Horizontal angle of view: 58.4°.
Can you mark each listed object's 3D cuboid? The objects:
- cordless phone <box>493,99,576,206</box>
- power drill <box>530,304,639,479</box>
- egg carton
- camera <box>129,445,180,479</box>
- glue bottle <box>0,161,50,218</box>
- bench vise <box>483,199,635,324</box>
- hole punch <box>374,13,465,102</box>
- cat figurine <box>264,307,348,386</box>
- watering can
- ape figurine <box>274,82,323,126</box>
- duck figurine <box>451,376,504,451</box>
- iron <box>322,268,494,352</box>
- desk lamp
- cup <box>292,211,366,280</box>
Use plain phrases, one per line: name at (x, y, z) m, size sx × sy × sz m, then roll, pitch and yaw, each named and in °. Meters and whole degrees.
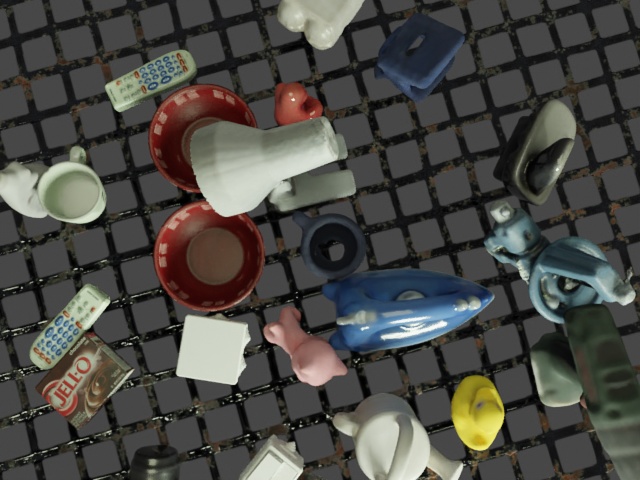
cordless phone at (0.324, -0.131, 0.794) m, size 0.094 × 0.185 × 0.148 m, roll 23°, pitch 87°, yaw 1°
power drill at (0.361, 0.197, 0.765) m, size 0.075 × 0.208 × 0.230 m, roll -13°, pitch 87°, yaw -1°
egg carton at (0.010, -0.368, 0.864) m, size 0.107 × 0.069 × 0.150 m, roll 34°, pitch 87°, yaw 2°
camera at (-0.222, 0.369, 0.805) m, size 0.143 × 0.101 × 0.137 m, roll 4°, pitch 87°, yaw 0°
glue bottle at (-0.417, -0.076, 0.793) m, size 0.037 × 0.173 × 0.078 m, roll 30°, pitch 87°, yaw 2°
bench vise at (0.309, 0.036, 0.768) m, size 0.207 × 0.219 × 0.121 m, roll 29°, pitch 87°, yaw 2°
hole punch at (0.143, -0.275, 0.848) m, size 0.101 × 0.091 × 0.109 m, roll 38°, pitch 87°, yaw 2°
cat figurine at (-0.024, 0.156, 0.810) m, size 0.128 × 0.117 × 0.067 m, roll 42°, pitch 88°, yaw 2°
watering can at (0.103, 0.276, 0.766) m, size 0.173 × 0.194 × 0.101 m, roll 1°, pitch 87°, yaw 0°
ape figurine at (-0.037, -0.203, 0.843) m, size 0.076 × 0.092 × 0.078 m, roll -38°, pitch 87°, yaw -2°
duck figurine at (0.234, 0.253, 0.822) m, size 0.077 × 0.086 × 0.105 m, roll 3°, pitch 87°, yaw 0°
iron at (0.135, 0.094, 0.803) m, size 0.258 × 0.141 × 0.119 m, roll -8°, pitch 87°, yaw -1°
desk lamp at (-0.054, -0.105, 0.777) m, size 0.203 × 0.213 × 0.118 m, roll -14°, pitch 87°, yaw -1°
cup at (0.008, 0.003, 0.830) m, size 0.118 × 0.095 × 0.092 m, roll 39°, pitch 87°, yaw 2°
